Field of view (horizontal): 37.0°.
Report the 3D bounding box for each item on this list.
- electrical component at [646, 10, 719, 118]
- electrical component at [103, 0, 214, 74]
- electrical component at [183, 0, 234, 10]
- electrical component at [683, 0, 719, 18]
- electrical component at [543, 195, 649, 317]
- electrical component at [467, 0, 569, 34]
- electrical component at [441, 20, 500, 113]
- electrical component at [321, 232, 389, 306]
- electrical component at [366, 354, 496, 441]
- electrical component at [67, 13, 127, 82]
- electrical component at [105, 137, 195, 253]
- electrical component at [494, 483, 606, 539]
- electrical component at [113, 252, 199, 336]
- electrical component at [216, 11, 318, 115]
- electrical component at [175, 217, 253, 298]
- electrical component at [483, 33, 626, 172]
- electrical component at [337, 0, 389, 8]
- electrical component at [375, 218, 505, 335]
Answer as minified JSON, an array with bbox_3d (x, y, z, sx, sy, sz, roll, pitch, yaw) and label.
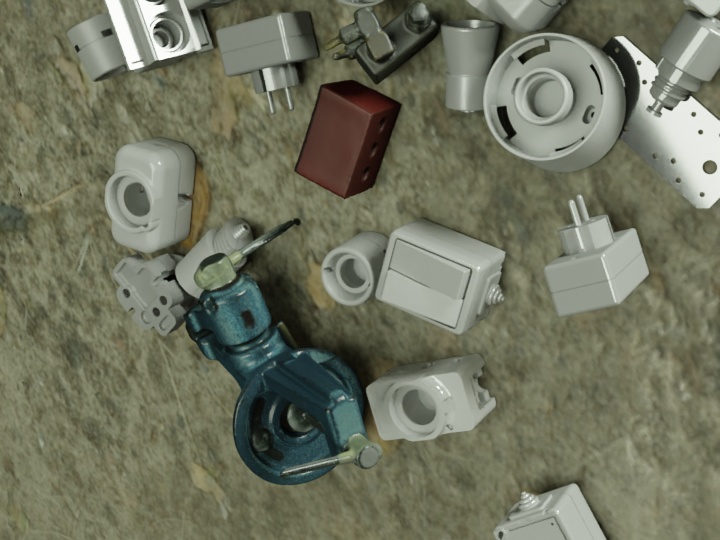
[{"bbox_3d":[0.222,-0.139,0.732,0.040,0.040,0.078,37,119,15],"label":"electrical component"},{"bbox_3d":[-0.185,-0.234,0.915,0.063,0.079,0.121,-9,101,60],"label":"electrical component"},{"bbox_3d":[-0.129,-0.265,0.886,0.056,0.050,0.089,-15,97,32],"label":"electrical component"},{"bbox_3d":[0.229,-0.225,0.697,0.100,0.048,0.099,45,120,13],"label":"electrical component"},{"bbox_3d":[0.166,-0.016,0.775,0.047,0.083,0.075,-15,97,32],"label":"electrical component"},{"bbox_3d":[0.105,-0.216,0.767,0.095,0.054,0.059,48,121,9],"label":"electrical component"},{"bbox_3d":[0.082,-0.152,0.808,0.044,0.044,0.065,11,114,26],"label":"electrical component"},{"bbox_3d":[0.000,0.000,0.894,0.055,0.047,0.055,9,109,27],"label":"electrical component"},{"bbox_3d":[0.057,0.107,0.889,0.089,0.056,0.050,-12,98,31],"label":"electrical component"},{"bbox_3d":[-0.225,-0.199,0.958,0.055,0.055,0.047,-19,98,32],"label":"electrical component"},{"bbox_3d":[-0.190,-0.067,0.974,0.054,0.059,0.095,18,113,24],"label":"electrical component"},{"bbox_3d":[0.157,0.216,0.862,0.062,0.061,0.096,-28,90,32],"label":"electrical component"},{"bbox_3d":[-0.182,0.017,0.995,0.078,0.057,0.058,49,121,8],"label":"electrical component"},{"bbox_3d":[-0.072,-0.167,0.885,0.066,0.047,0.076,-7,101,31],"label":"electrical component"},{"bbox_3d":[-0.125,-0.014,0.962,0.081,0.043,0.043,-43,82,31],"label":"electrical component"},{"bbox_3d":[0.140,-0.121,0.780,0.099,0.064,0.099,2,93,27],"label":"electrical component"},{"bbox_3d":[0.004,-0.248,0.808,0.099,0.064,0.099,8,109,26],"label":"electrical component"},{"bbox_3d":[0.067,0.007,0.850,0.096,0.061,0.061,23,114,22],"label":"electrical component"}]
